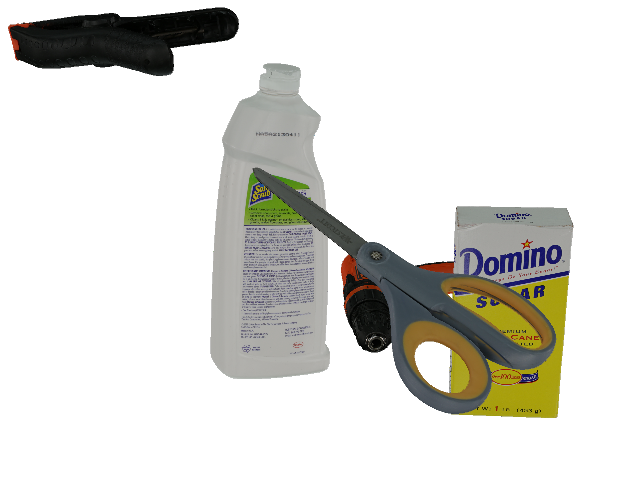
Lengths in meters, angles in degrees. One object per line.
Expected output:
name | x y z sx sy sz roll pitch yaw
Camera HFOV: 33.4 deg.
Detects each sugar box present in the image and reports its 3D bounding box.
sugar box | 0.155 0.061 0.884 0.093 0.176 0.048 0 24 5

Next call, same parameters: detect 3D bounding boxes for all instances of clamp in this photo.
clamp | -0.148 -0.151 0.792 0.172 0.039 0.120 10 22 28

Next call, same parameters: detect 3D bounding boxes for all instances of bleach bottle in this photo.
bleach bottle | -0.033 -0.015 0.858 0.102 0.251 0.068 -3 21 -23

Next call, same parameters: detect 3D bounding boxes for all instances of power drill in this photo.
power drill | 0.118 0.062 1.193 0.187 0.057 0.184 -3 28 -3

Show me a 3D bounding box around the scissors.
scissors | 0.028 0.027 0.582 0.202 0.016 0.096 25 51 15
